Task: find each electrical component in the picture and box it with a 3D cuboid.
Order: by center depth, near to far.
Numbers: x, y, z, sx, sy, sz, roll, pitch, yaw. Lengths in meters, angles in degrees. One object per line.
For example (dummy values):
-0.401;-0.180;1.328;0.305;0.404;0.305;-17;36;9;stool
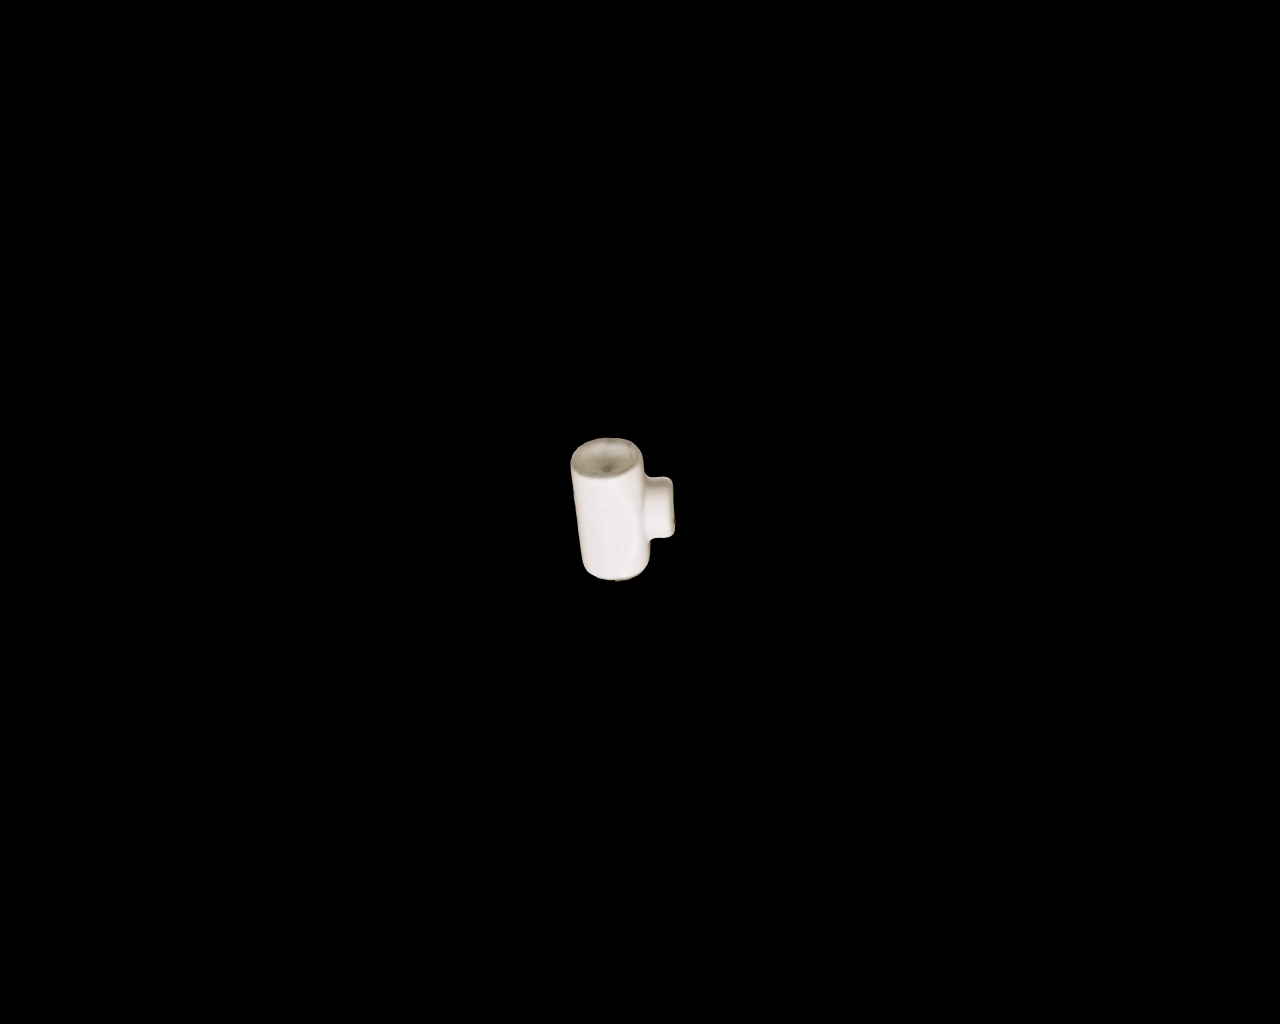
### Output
0.001;-0.003;0.650;0.079;0.077;0.044;-3;36;2;electrical component
